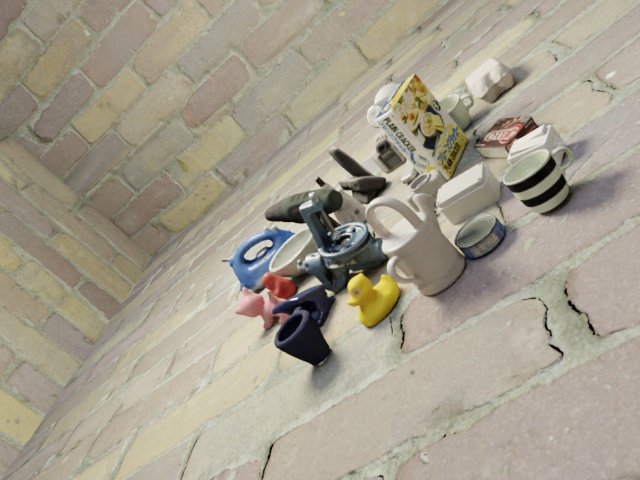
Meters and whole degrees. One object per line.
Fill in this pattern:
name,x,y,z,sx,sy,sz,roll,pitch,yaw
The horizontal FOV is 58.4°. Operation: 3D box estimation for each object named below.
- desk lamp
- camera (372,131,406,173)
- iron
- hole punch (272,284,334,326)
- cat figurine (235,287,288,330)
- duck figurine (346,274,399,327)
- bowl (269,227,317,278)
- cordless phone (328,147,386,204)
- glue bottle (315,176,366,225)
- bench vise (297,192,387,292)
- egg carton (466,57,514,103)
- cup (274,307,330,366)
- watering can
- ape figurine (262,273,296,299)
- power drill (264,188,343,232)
desk lamp,0.213,-0.292,1.488,0.117,0.214,0.203,-31,22,36
camera,0.219,-0.287,1.653,0.143,0.101,0.137,-33,21,31
iron,-0.166,0.034,1.715,0.258,0.142,0.118,-41,18,10
hole punch,-0.040,0.142,1.276,0.108,0.091,0.101,-29,24,41
cat figurine,-0.147,0.162,1.427,0.127,0.118,0.067,-30,23,39
duck figurine,0.093,0.100,1.086,0.105,0.086,0.077,-49,18,-14
bowl,-0.056,0.047,1.554,0.167,0.075,0.167,-39,18,16
cordless phone,0.085,-0.196,1.605,0.094,0.185,0.147,-49,18,-13
glue bottle,0.049,-0.102,1.493,0.078,0.173,0.037,-38,19,19
bench vise,0.011,0.010,1.249,0.207,0.220,0.121,-39,19,18
egg carton,0.443,-0.419,1.504,0.107,0.069,0.150,-39,19,17
cup,-0.027,0.193,1.128,0.091,0.095,0.118,-36,20,24
watering can,0.158,-0.007,1.004,0.100,0.194,0.173,-32,22,33
ape figurine,-0.114,0.121,1.487,0.076,0.092,0.077,-40,18,14
power drill,-0.006,-0.034,1.404,0.229,0.209,0.076,-26,26,45
